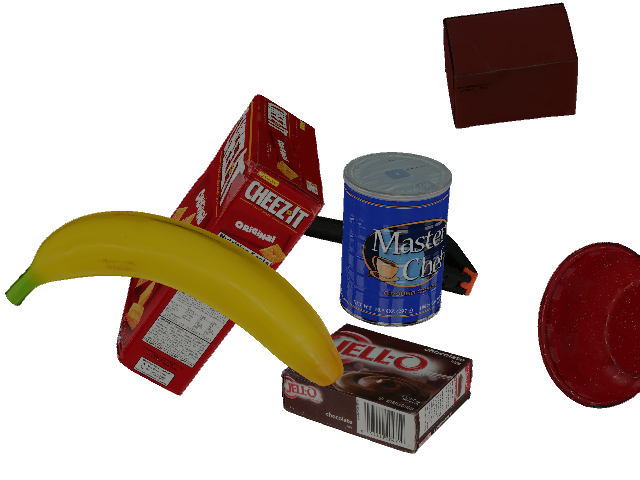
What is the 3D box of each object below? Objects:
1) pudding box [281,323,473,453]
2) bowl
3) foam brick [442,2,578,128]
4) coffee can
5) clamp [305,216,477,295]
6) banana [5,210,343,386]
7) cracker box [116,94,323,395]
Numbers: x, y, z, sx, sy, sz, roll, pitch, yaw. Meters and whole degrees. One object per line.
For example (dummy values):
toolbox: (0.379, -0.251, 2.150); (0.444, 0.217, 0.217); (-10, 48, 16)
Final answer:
pudding box: (0.042, 0.105, 0.780); (0.114, 0.039, 0.089); (16, 29, 30)
bowl: (0.286, 0.082, 1.010); (0.161, 0.162, 0.055); (0, 0, -27)
foam brick: (0.119, -0.110, 0.674); (0.078, 0.051, 0.053); (-6, -35, 5)
coffee can: (0.071, -0.002, 1.036); (0.103, 0.140, 0.103); (1, 27, -1)
clamp: (0.086, 0.001, 1.255); (0.210, 0.036, 0.164); (38, 43, 26)
banana: (-0.076, 0.024, 0.600); (0.198, 0.070, 0.037); (14, 17, 7)
cracker box: (-0.088, -0.001, 0.906); (0.072, 0.214, 0.164); (30, 22, -17)
